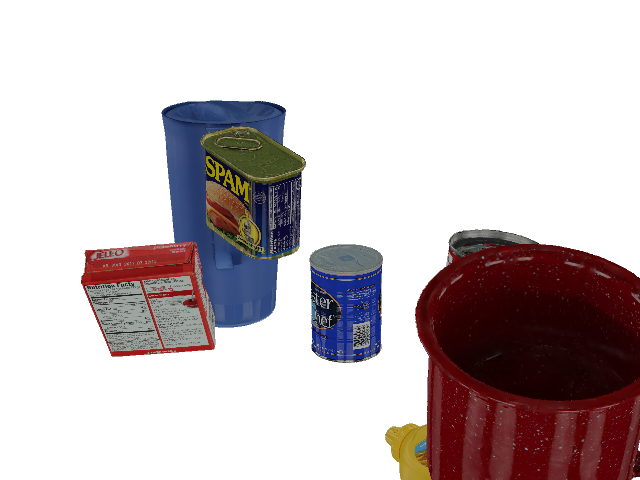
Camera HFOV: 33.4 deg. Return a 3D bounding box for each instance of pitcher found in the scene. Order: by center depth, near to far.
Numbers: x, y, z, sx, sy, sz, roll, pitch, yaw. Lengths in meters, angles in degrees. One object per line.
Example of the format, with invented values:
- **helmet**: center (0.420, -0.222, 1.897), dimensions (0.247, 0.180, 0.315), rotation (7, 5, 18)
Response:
- **pitcher**: center (-0.104, -0.028, 1.174), dimensions (0.145, 0.243, 0.148), rotation (15, 23, 39)

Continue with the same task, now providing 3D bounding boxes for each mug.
- **mug**: center (0.094, 0.062, 0.408), dimensions (0.117, 0.081, 0.093), rotation (6, 37, 12)

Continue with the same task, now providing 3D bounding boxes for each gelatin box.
- **gelatin box**: center (-0.112, 0.040, 0.711), dimensions (0.073, 0.030, 0.089), rotation (-5, -41, 2)

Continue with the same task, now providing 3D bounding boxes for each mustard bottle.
- **mustard bottle**: center (0.132, 0.219, 1.006), dimensions (0.096, 0.058, 0.192), rotation (-14, 24, -37)

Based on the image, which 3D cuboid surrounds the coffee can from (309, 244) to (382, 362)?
- **coffee can**: center (0.037, 0.088, 1.516), dimensions (0.103, 0.140, 0.103), rotation (-1, 21, 0)

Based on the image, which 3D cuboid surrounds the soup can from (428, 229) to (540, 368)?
- **soup can**: center (0.115, 0.051, 0.737), dimensions (0.068, 0.102, 0.068), rotation (6, 21, -2)

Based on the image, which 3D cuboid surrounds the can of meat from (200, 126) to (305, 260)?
- **can of meat**: center (-0.060, -0.041, 0.927), dimensions (0.057, 0.084, 0.102), rotation (-20, 37, -32)
